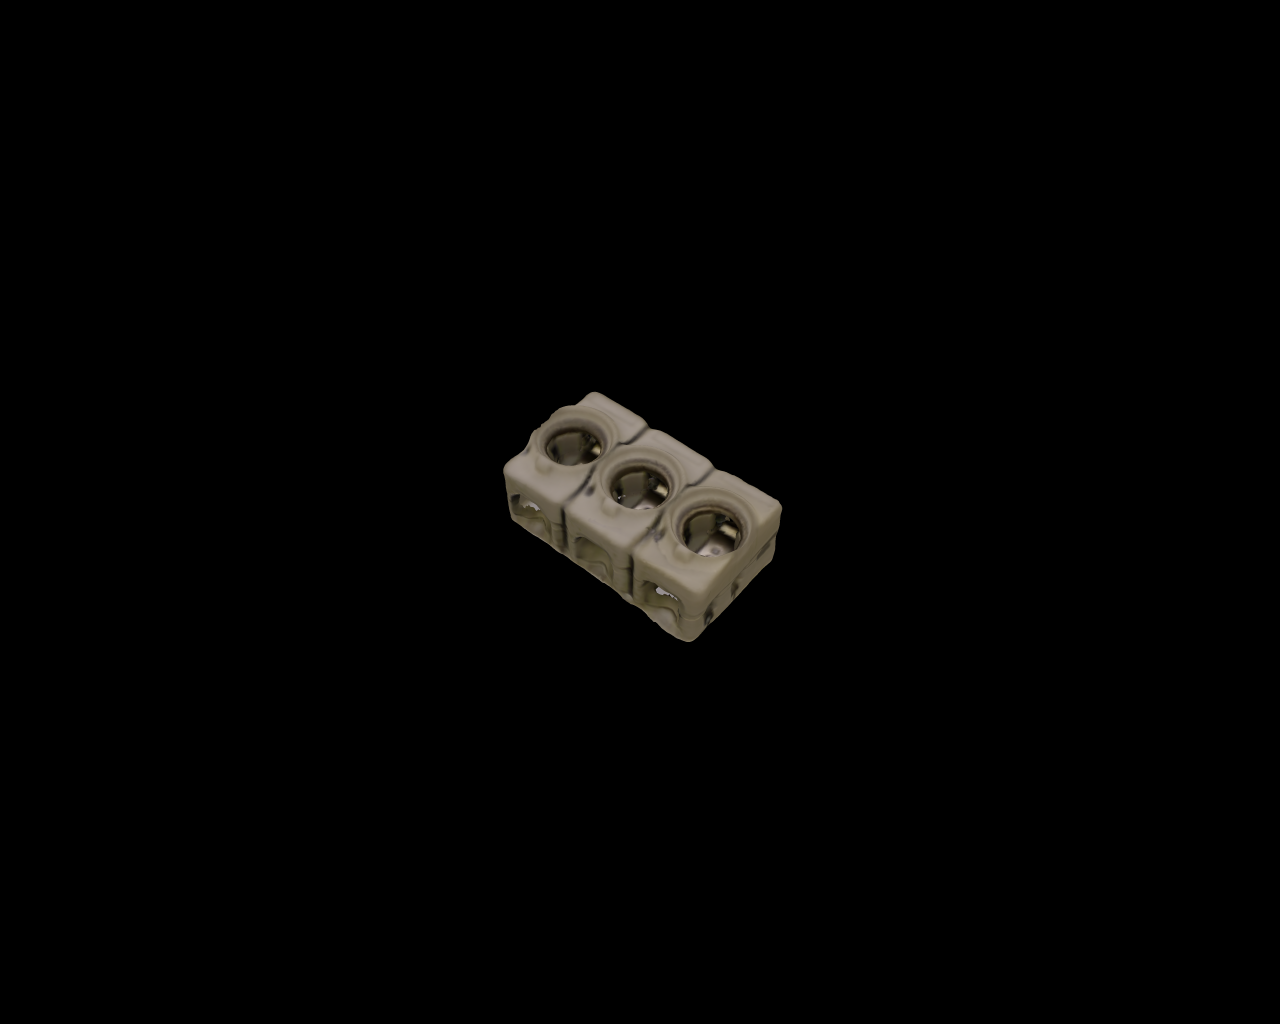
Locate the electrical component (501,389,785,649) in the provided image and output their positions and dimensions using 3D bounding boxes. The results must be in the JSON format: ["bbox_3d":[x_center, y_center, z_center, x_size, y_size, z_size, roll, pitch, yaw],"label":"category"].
[{"bbox_3d":[0.001,-0.003,0.650,0.150,0.061,0.090,33,58,24],"label":"electrical component"}]
